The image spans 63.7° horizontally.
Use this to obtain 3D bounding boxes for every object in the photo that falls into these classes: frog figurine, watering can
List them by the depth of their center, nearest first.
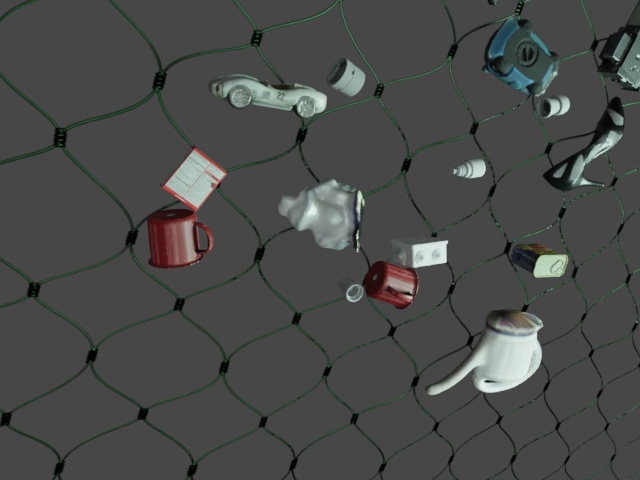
[{"bbox_3d":[0.003,-0.050,0.988,0.159,0.134,0.125,6,32,12],"label":"frog figurine"},{"bbox_3d":[0.428,0.286,1.286,0.348,0.221,0.105,0,18,-25],"label":"watering can"}]
